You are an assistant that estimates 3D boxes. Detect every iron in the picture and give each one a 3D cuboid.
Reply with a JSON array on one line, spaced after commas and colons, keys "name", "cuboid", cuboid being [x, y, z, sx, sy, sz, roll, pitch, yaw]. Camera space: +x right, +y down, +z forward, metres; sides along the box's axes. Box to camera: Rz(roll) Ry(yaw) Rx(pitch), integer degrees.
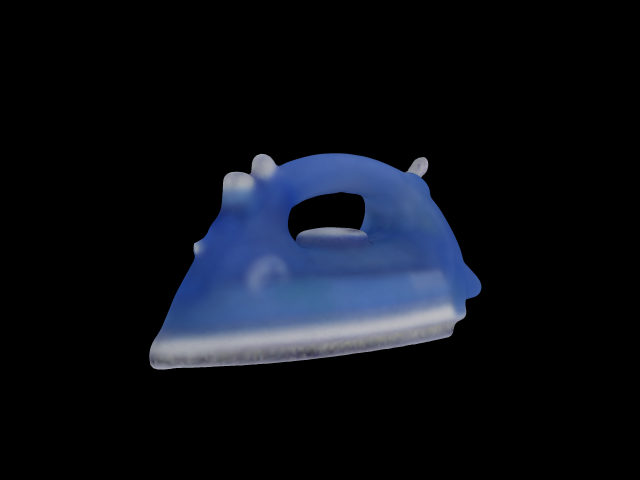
[{"name": "iron", "cuboid": [0.004, 0.001, 0.400, 0.259, 0.141, 0.118, 0, 0, -43]}]
